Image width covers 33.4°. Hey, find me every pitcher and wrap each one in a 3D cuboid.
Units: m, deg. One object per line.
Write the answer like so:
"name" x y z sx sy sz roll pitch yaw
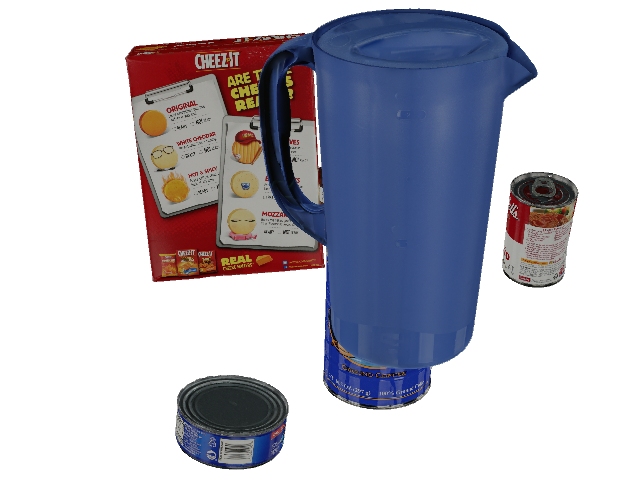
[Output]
"pitcher" 0.051 -0.036 0.760 0.144 0.243 0.149 -17 32 -28

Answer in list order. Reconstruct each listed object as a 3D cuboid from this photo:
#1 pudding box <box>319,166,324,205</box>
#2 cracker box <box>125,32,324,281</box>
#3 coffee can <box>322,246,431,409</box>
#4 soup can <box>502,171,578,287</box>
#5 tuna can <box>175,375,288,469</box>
"pudding box" 0.043 -0.075 1.426 0.113 0.039 0.090 -28 39 -35
"cracker box" -0.084 -0.076 0.987 0.164 0.214 0.072 -5 20 -3
"coffee can" 0.054 0.067 0.971 0.103 0.140 0.103 1 26 -1
"soup can" 0.227 -0.011 1.108 0.068 0.102 0.068 0 34 0
"tuna can" -0.069 0.139 0.821 0.086 0.034 0.086 6 22 -3
